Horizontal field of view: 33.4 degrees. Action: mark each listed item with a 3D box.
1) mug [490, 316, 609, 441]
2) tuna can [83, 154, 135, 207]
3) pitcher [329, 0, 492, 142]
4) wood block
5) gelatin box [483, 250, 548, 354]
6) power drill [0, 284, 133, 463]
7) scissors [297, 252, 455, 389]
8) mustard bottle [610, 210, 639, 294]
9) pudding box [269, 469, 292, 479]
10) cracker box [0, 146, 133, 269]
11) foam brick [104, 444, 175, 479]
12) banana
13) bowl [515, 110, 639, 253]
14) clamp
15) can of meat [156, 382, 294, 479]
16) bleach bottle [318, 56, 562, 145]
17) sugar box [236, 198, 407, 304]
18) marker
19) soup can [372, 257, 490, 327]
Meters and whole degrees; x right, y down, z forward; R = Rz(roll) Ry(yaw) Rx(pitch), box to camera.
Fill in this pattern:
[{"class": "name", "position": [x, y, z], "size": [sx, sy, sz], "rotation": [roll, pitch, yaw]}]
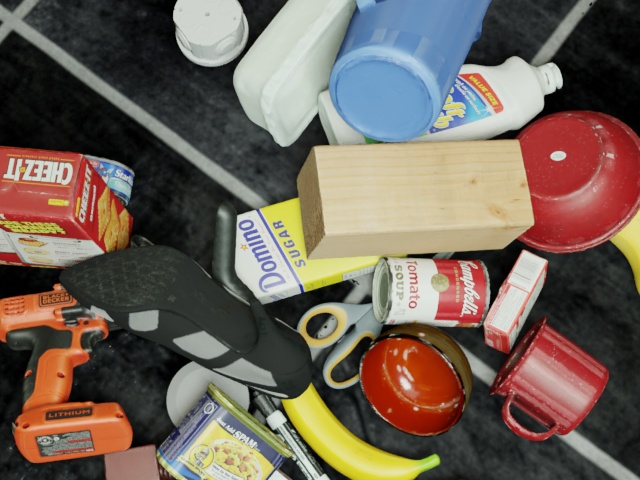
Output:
[{"class": "mug", "position": [0.218, 0.142, 1.026], "size": [0.081, 0.093, 0.117], "rotation": [35, 55, 6]}, {"class": "tuna can", "position": [-0.237, -0.060, 1.105], "size": [0.086, 0.086, 0.034], "rotation": [7, 76, 4]}, {"class": "pitcher", "position": [0.084, -0.215, 1.043], "size": [0.149, 0.145, 0.242], "rotation": [18, 46, 5]}, {"class": "wood block", "position": [0.090, -0.039, 1.040], "size": [0.206, 0.091, 0.090], "rotation": [-3, 73, -13]}, {"class": "gelatin box", "position": [0.193, 0.062, 1.060], "size": [0.030, 0.073, 0.089], "rotation": [27, 78, 17]}, {"class": "power drill", "position": [-0.225, 0.119, 1.037], "size": [0.184, 0.057, 0.188], "rotation": [-9, 45, -6]}, {"class": "scissors", "position": [0.053, 0.058, 1.095], "size": [0.096, 0.016, 0.201], "rotation": [33, 79, 5]}, {"class": "mustard bottle", "position": [0.359, 0.022, 1.073], "size": [0.096, 0.058, 0.192], "rotation": [-26, 76, -4]}, {"class": "pudding box", "position": [-0.034, 0.283, 1.027], "size": [0.113, 0.039, 0.090], "rotation": [38, 78, 10]}, {"class": "cracker box", "position": [-0.284, -0.028, 1.031], "size": [0.164, 0.214, 0.072], "rotation": [4, 75, 3]}, {"class": "foam brick", "position": [-0.172, 0.229, 1.027], "size": [0.051, 0.078, 0.053], "rotation": [-9, 74, 1]}, {"class": "banana", "position": [0.020, 0.186, 1.051], "size": [0.198, 0.037, 0.069], "rotation": [34, 83, 14]}, {"class": "bowl", "position": [0.245, -0.071, 1.073], "size": [0.162, 0.055, 0.162], "rotation": [-12, 62, 23]}, {"class": "clamp", "position": [-0.100, 0.044, 1.052], "size": [0.120, 0.039, 0.171], "rotation": [-28, 102, 30]}, {"class": "can of meat", "position": [-0.090, 0.198, 0.996], "size": [0.102, 0.057, 0.084], "rotation": [42, 84, -19]}, {"class": "bleach bottle", "position": [0.131, -0.143, 1.127], "size": [0.250, 0.068, 0.102], "rotation": [-19, 73, -6]}, {"class": "sugar box", "position": [-0.007, 0.001, 1.100], "size": [0.176, 0.048, 0.093], "rotation": [-17, 75, -4]}, {"class": "marker", "position": [-0.029, 0.199, 1.056], "size": [0.020, 0.020, 0.121], "rotation": [-35, 81, -7]}, {"class": "soup can", "position": [0.109, 0.052, 1.059], "size": [0.102, 0.069, 0.068], "rotation": [3, 74, -11]}]
